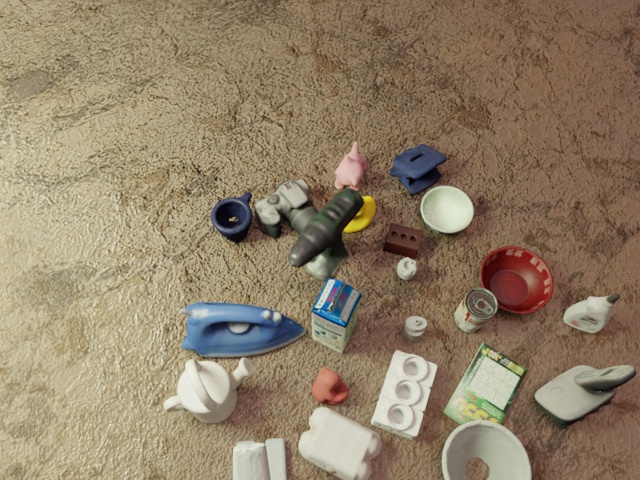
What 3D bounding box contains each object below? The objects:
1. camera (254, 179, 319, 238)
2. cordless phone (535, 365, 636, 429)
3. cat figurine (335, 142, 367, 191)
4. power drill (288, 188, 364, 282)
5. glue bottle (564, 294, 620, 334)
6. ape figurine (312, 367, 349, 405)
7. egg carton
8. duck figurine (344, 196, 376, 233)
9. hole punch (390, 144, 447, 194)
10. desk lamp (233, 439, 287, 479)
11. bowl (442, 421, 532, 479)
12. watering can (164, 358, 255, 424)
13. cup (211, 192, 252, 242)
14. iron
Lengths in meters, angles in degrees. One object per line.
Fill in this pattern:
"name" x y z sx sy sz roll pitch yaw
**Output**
"camera" -0.059 -0.059 1.312 0.143 0.101 0.136 -34 69 -16
"cordless phone" 0.514 0.289 1.105 0.148 0.185 0.094 -29 67 -14
"cat figurine" 0.074 -0.173 1.362 0.067 0.118 0.128 13 64 5
"power drill" 0.011 0.004 1.223 0.075 0.208 0.230 31 67 14
"glue bottle" 0.573 0.145 1.185 0.078 0.173 0.037 18 65 8
"ape figurine" 0.020 0.290 1.147 0.076 0.092 0.077 -16 65 -8
"egg carton" 0.038 0.398 1.106 0.150 0.069 0.107 23 66 10
"duck figurine" 0.087 -0.074 1.331 0.105 0.086 0.077 -37 70 -17
"hole punch" 0.236 -0.183 1.385 0.109 0.091 0.101 -32 68 -15
"desk lamp" -0.113 0.444 1.000 0.118 0.213 0.203 -5 64 -3
"bowl" 0.308 0.434 1.091 0.167 0.075 0.167 1 64 -1
"watering can" -0.212 0.278 1.091 0.100 0.194 0.173 40 70 17
"cup" -0.190 -0.047 1.307 0.091 0.095 0.118 27 66 12
"iron" -0.158 0.168 1.176 0.258 0.141 0.118 -1 64 -1
